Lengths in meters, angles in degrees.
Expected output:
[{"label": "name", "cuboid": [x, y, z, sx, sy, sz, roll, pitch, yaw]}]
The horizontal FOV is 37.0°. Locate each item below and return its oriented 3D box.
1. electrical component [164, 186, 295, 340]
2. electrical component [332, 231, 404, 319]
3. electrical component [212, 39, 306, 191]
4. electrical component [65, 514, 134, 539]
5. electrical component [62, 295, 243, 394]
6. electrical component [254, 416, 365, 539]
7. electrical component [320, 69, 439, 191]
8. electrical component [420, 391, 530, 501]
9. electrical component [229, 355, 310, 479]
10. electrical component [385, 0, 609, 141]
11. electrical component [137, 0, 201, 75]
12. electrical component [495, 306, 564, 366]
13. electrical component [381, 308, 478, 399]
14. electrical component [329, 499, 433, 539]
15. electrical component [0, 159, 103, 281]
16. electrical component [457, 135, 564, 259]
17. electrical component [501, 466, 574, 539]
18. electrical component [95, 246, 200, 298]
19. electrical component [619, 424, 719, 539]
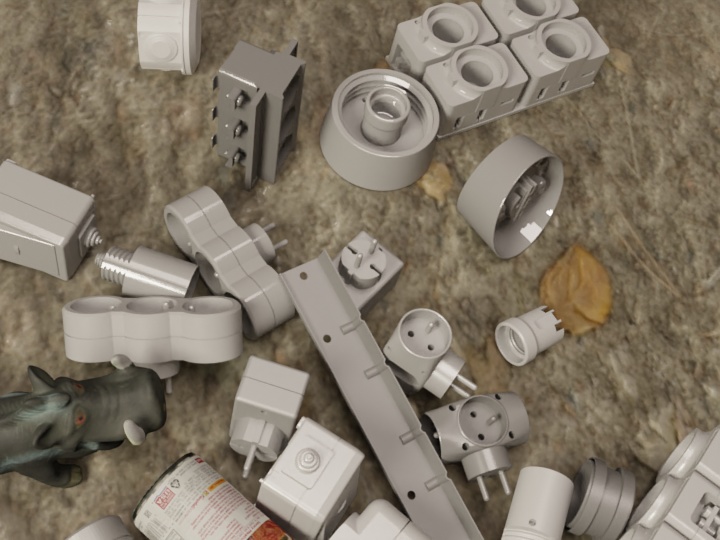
[{"label": "electrical component", "cuboid": [-0.096, -0.015, 0.896, 0.074, 0.052, 0.138, -31, 72, -24]}, {"label": "electrical component", "cuboid": [0.000, 0.000, 0.892, 0.047, 0.076, 0.066, 39, 62, 11]}, {"label": "electrical component", "cuboid": [-0.089, -0.136, 0.925, 0.063, 0.121, 0.078, 24, 60, 6]}, {"label": "electrical component", "cuboid": [-0.209, 0.235, 0.736, 0.138, 0.052, 0.073, -29, 70, -23]}, {"label": "electrical component", "cuboid": [-0.160, 0.062, 0.839, 0.138, 0.052, 0.073, 0, 106, 2]}, {"label": "electrical component", "cuboid": [-0.035, 0.157, 0.787, 0.061, 0.096, 0.061, 31, 61, 7]}, {"label": "electrical component", "cuboid": [0.021, -0.133, 0.979, 0.108, 0.060, 0.108, 5, 61, -8]}, {"label": "electrical component", "cuboid": [0.097, 0.142, 0.851, 0.077, 0.044, 0.079, -11, 69, -17]}, {"label": "electrical component", "cuboid": [-0.075, 0.119, 0.808, 0.047, 0.083, 0.075, 18, 60, -1]}, {"label": "electrical component", "cuboid": [0.135, -0.211, 1.044, 0.186, 0.060, 0.105, -22, 67, -21]}, {"label": "electrical component", "cuboid": [-0.173, -0.219, 0.980, 0.051, 0.080, 0.080, 2, 61, -4]}, {"label": "electrical component", "cuboid": [0.144, 0.054, 0.912, 0.046, 0.040, 0.040, -24, 68, -28]}, {"label": "electrical component", "cuboid": [0.058, 0.076, 0.861, 0.079, 0.077, 0.043, 34, 60, 7]}, {"label": "electrical component", "cuboid": [0.001, 0.218, 0.785, 0.059, 0.053, 0.095, 39, 62, 11]}, {"label": "electrical component", "cuboid": [-0.257, -0.034, 0.870, 0.096, 0.061, 0.061, 23, 60, 2]}, {"label": "electrical component", "cuboid": [0.135, -0.067, 0.946, 0.099, 0.099, 0.064, -36, 67, -26]}, {"label": "electrical component", "cuboid": [0.134, 0.197, 0.827, 0.043, 0.043, 0.081, 21, 60, 1]}, {"label": "electrical component", "cuboid": [-0.176, 0.004, 0.876, 0.081, 0.043, 0.043, 19, 60, 0]}, {"label": "electrical component", "cuboid": [0.245, 0.197, 0.822, 0.062, 0.089, 0.150, 37, 61, 10]}]
